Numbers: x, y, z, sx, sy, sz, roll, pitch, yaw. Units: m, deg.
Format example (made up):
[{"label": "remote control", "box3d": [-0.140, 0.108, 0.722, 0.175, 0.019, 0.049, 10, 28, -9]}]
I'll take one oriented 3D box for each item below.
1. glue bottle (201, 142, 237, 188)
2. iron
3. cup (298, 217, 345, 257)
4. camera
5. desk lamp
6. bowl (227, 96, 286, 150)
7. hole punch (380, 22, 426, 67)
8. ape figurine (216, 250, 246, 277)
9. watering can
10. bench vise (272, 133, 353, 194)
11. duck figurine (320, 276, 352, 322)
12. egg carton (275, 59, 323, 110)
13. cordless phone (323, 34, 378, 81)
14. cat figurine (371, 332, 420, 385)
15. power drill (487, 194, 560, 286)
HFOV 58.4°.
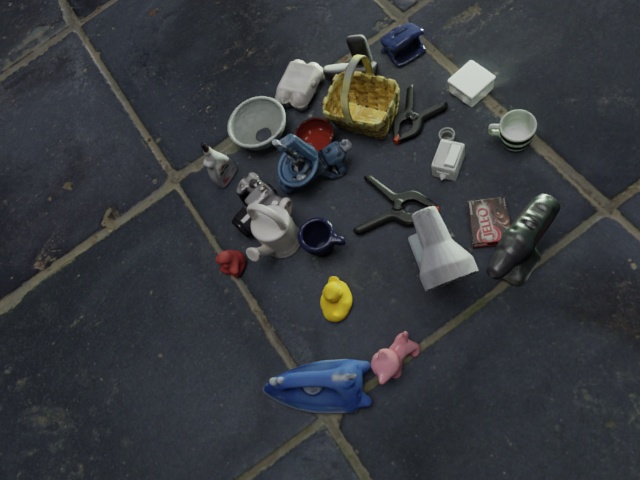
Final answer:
[{"label": "glue bottle", "box3d": [-0.277, -0.208, 1.519, 0.037, 0.173, 0.078, 22, 74, 22]}, {"label": "iron", "box3d": [-0.022, 0.313, 1.246, 0.258, 0.142, 0.118, -6, 66, 12]}, {"label": "cup", "box3d": [0.013, 0.005, 1.397, 0.117, 0.095, 0.092, 11, 70, 18]}, {"label": "camera", "box3d": [-0.174, -0.087, 1.481, 0.137, 0.101, 0.143, -45, 64, -7]}, {"label": "desk lamp", "box3d": [0.257, 0.029, 1.258, 0.118, 0.214, 0.203, -22, 64, 5]}, {"label": "bowl", "box3d": [-0.166, -0.311, 1.590, 0.167, 0.075, 0.167, -5, 66, 12]}, {"label": "hole punch", "box3d": [0.226, -0.553, 1.585, 0.108, 0.091, 0.101, -31, 63, 0]}, {"label": "ape figurine", "box3d": [-0.229, 0.053, 1.439, 0.076, 0.092, 0.077, -32, 63, -1]}, {"label": "watering can", "box3d": [-0.118, -0.028, 1.388, 0.100, 0.194, 0.173, -1, 67, 14]}, {"label": "bench vise", "box3d": [-0.032, -0.220, 1.435, 0.207, 0.220, 0.121, -39, 63, -4]}, {"label": "duck figurine", "box3d": [0.032, 0.135, 1.341, 0.077, 0.086, 0.104, 1, 67, 15]}, {"label": "egg carton", "box3d": [-0.057, -0.440, 1.621, 0.107, 0.069, 0.150, 16, 72, 20]}, {"label": "cordless phone", "box3d": [0.074, -0.490, 1.544, 0.147, 0.185, 0.094, -2, 67, 14]}, {"label": "cat figurine", "box3d": [0.156, 0.252, 1.240, 0.067, 0.118, 0.128, 34, 79, 25]}, {"label": "power drill", "box3d": [0.426, 0.020, 1.221, 0.075, 0.209, 0.230, 32, 78, 24]}]
